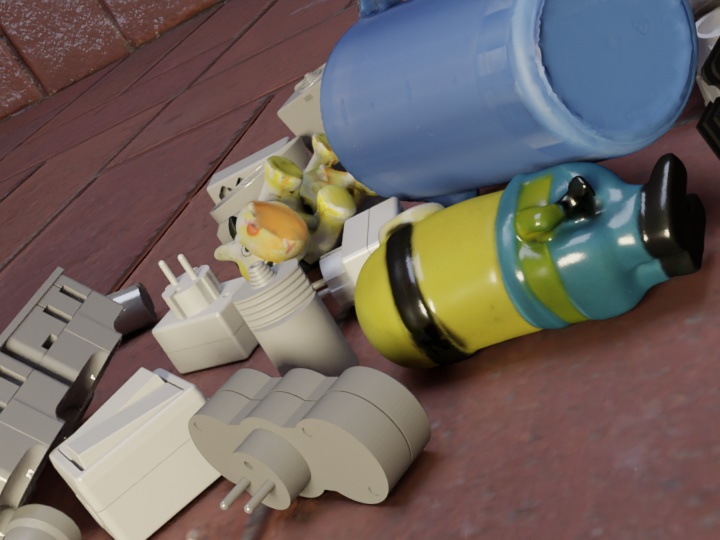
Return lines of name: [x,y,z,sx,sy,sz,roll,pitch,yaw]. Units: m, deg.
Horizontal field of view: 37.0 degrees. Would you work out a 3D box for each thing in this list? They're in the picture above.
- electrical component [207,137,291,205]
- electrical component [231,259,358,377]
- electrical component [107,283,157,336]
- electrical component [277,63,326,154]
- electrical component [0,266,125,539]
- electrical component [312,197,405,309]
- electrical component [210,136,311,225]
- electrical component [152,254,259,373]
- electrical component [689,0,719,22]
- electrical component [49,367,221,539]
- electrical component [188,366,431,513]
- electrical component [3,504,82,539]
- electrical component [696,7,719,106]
electrical component: [-0.090,-0.087,0.999,0.083,0.047,0.075,-25,21,14]
electrical component: [-0.039,0.030,0.614,0.043,0.081,0.043,-27,21,11]
electrical component: [-0.194,0.035,0.875,0.046,0.040,0.040,-23,21,2]
electrical component: [-0.010,-0.132,0.920,0.100,0.099,0.048,-27,22,44]
electrical component: [-0.212,0.094,0.663,0.105,0.060,0.186,-58,7,29]
electrical component: [0.000,0.000,0.677,0.077,0.047,0.065,-26,21,13]
electrical component: [-0.079,-0.065,0.909,0.099,0.064,0.099,-27,21,11]
electrical component: [-0.109,0.023,0.731,0.066,0.076,0.047,-15,26,35]
electrical component: [0.223,-0.188,0.673,0.109,0.056,0.109,-36,-19,28]
electrical component: [-0.115,0.095,0.594,0.096,0.061,0.062,-39,22,-21]
electrical component: [-0.037,0.089,0.516,0.138,0.052,0.073,-7,31,47]
electrical component: [-0.177,0.155,0.575,0.040,0.040,0.046,-20,28,26]
electrical component: [0.272,-0.144,0.616,0.150,0.061,0.089,-28,21,6]
